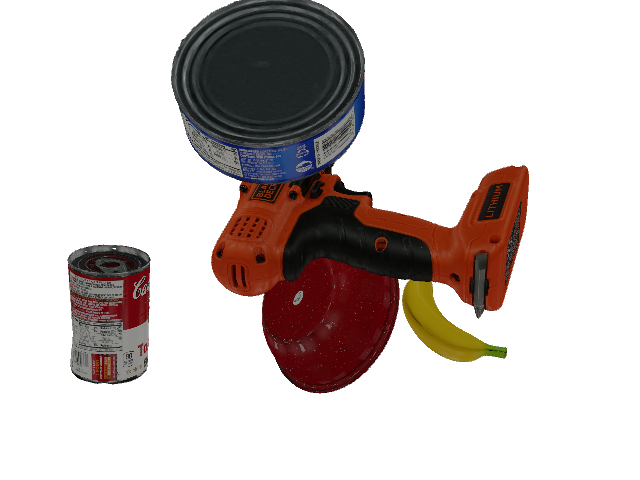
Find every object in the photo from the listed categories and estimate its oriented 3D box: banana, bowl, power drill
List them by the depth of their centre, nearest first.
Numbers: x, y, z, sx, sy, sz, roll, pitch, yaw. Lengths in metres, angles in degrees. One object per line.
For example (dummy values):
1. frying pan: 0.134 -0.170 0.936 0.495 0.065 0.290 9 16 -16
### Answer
1. power drill: 0.039 -0.022 0.709 0.188 0.057 0.184 7 41 16
2. bowl: -0.004 0.061 1.016 0.162 0.162 0.055 0 -20 44
3. banana: 0.131 0.089 1.205 0.069 0.037 0.198 4 23 -26

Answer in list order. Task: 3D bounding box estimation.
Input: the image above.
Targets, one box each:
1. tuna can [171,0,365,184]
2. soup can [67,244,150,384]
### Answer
1. tuna can: -0.022 -0.068 0.482 0.086 0.086 0.034 0 -31 4
2. soup can: -0.180 0.063 0.906 0.068 0.102 0.068 4 19 -1
